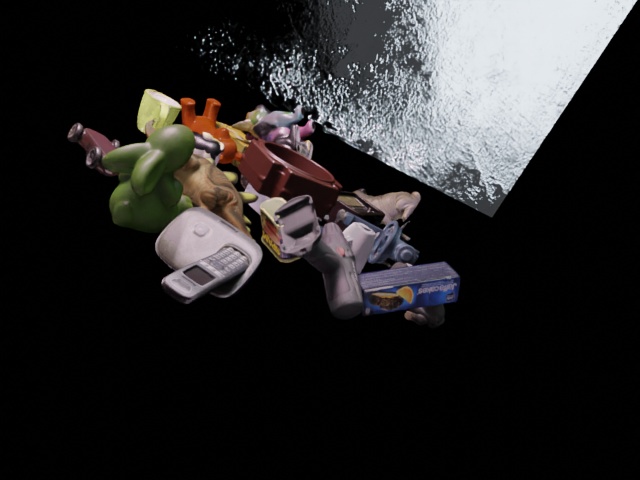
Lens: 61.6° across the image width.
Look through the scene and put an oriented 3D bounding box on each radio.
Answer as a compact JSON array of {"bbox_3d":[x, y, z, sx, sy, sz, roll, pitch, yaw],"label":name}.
[{"bbox_3d":[0.088,-0.076,1.506,0.131,0.073,0.229,35,18,20],"label":"radio"}]

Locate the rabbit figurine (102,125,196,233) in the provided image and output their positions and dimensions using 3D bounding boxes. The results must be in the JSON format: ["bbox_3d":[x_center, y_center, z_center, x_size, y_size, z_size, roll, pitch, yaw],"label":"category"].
[{"bbox_3d":[-0.264,-0.107,0.837,0.121,0.170,0.159,33,16,14],"label":"rabbit figurine"}]

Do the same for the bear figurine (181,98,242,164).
[{"bbox_3d":[-0.283,-0.284,1.421,0.120,0.131,0.196,-10,34,-40],"label":"bear figurine"}]

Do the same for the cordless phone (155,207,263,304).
[{"bbox_3d":[-0.179,0.030,0.739,0.147,0.088,0.184,33,21,12],"label":"cordless phone"}]

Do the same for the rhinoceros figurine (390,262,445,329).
[{"bbox_3d":[0.200,0.109,1.149,0.112,0.073,0.190,17,21,-33],"label":"rhinoceros figurine"}]

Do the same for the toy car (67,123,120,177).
[{"bbox_3d":[-0.391,-0.152,0.967,0.089,0.053,0.202,27,9,-45],"label":"toy car"}]

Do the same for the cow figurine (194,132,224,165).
[{"bbox_3d":[-0.306,-0.218,1.231,0.167,0.098,0.068,30,23,0],"label":"cow figurine"}]

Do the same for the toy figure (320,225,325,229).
[{"bbox_3d":[-0.002,-0.005,1.169,0.058,0.064,0.154,-1,-1,14],"label":"toy figure"}]

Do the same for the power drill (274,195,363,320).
[{"bbox_3d":[0.001,0.014,0.936,0.207,0.086,0.232,56,15,-49],"label":"power drill"}]

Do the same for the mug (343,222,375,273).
[{"bbox_3d":[0.062,0.015,1.136,0.081,0.107,0.109,40,17,36],"label":"mug"}]

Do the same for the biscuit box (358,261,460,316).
[{"bbox_3d":[0.164,0.091,1.018,0.203,0.059,0.063,-7,28,-16],"label":"biscuit box"}]

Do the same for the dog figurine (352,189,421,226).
[{"bbox_3d":[0.193,-0.121,1.664,0.191,0.172,0.121,39,7,7],"label":"dog figurine"}]

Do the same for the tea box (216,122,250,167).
[{"bbox_3d":[-0.239,-0.265,1.531,0.098,0.068,0.170,11,23,-49],"label":"tea box"}]

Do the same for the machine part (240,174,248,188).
[{"bbox_3d":[-0.148,-0.169,1.386,0.079,0.079,0.243,29,18,-2],"label":"machine part"}]

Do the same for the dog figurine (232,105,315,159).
[{"bbox_3d":[-0.129,-0.272,1.421,0.219,0.191,0.108,0,-15,28],"label":"dog figurine"}]

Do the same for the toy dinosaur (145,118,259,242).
[{"bbox_3d":[-0.245,-0.117,1.038,0.472,0.105,0.198,47,15,23],"label":"toy dinosaur"}]

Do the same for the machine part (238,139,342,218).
[{"bbox_3d":[-0.065,-0.141,1.201,0.201,0.087,0.201,14,22,-36],"label":"machine part"}]

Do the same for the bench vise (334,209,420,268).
[{"bbox_3d":[0.143,-0.006,1.323,0.240,0.128,0.224,31,13,-8],"label":"bench vise"}]
